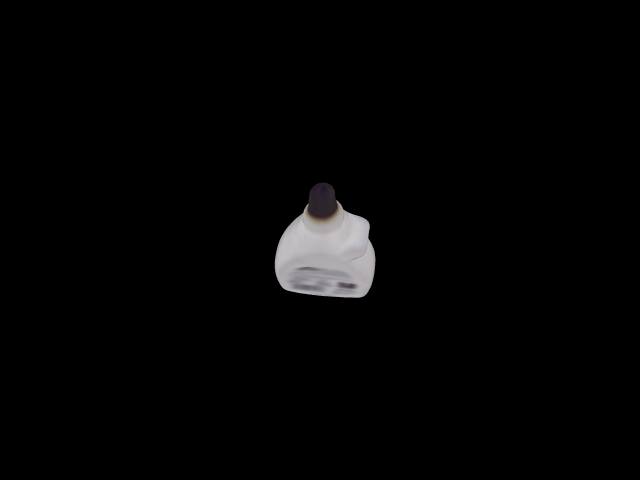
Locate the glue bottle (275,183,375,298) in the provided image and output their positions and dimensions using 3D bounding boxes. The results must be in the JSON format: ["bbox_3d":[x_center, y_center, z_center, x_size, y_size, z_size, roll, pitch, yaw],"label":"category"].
[{"bbox_3d":[0.004,0.001,0.400,0.078,0.173,0.037,7,70,3],"label":"glue bottle"}]
